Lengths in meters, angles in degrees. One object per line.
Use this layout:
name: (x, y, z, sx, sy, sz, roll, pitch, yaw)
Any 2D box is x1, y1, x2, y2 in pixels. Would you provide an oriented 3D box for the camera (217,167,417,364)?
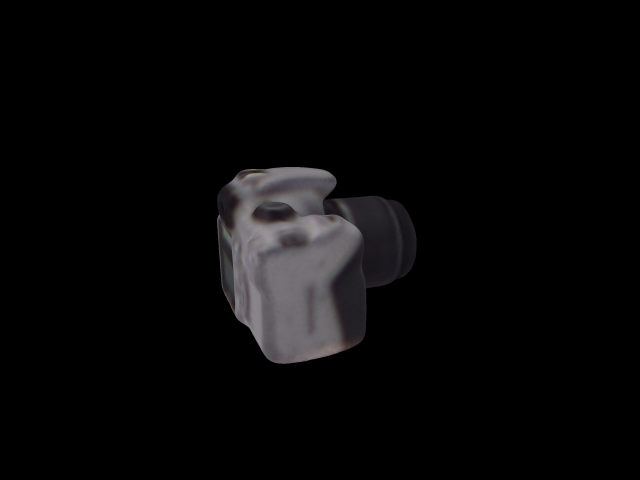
camera: (0.004, 0.001, 0.400, 0.137, 0.101, 0.142, -7, 19, -20)
